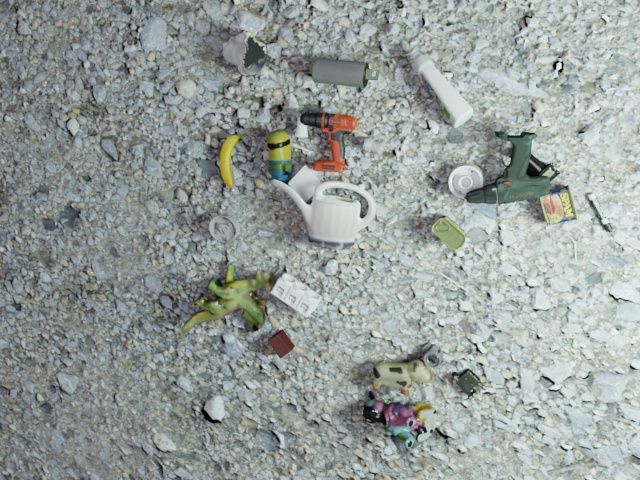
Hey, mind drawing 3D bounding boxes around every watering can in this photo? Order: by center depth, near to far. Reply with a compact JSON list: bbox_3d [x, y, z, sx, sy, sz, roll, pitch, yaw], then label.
[{"bbox_3d":[0.005,-0.083,1.654,0.347,0.222,0.105,7,11,-4],"label":"watering can"}]

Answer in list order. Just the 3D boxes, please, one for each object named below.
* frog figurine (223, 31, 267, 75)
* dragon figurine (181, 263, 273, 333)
[{"bbox_3d":[-0.250,-0.612,1.700,0.124,0.136,0.160,-18,19,-32],"label":"frog figurine"},{"bbox_3d":[-0.310,0.245,1.846,0.243,0.405,0.124,36,20,2],"label":"dragon figurine"}]
